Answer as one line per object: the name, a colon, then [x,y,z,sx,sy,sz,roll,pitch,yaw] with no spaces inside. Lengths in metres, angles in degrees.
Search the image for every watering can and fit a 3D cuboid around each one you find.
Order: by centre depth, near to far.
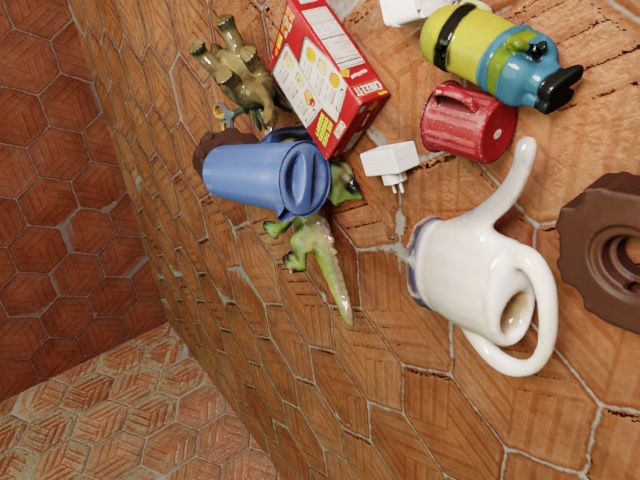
watering can: [0.210,0.020,0.681,0.105,0.342,0.226,-25,27,-27]

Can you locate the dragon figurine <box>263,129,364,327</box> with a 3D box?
dragon figurine: [0.003,-0.051,1.006,0.123,0.415,0.237,-22,-21,-35]
